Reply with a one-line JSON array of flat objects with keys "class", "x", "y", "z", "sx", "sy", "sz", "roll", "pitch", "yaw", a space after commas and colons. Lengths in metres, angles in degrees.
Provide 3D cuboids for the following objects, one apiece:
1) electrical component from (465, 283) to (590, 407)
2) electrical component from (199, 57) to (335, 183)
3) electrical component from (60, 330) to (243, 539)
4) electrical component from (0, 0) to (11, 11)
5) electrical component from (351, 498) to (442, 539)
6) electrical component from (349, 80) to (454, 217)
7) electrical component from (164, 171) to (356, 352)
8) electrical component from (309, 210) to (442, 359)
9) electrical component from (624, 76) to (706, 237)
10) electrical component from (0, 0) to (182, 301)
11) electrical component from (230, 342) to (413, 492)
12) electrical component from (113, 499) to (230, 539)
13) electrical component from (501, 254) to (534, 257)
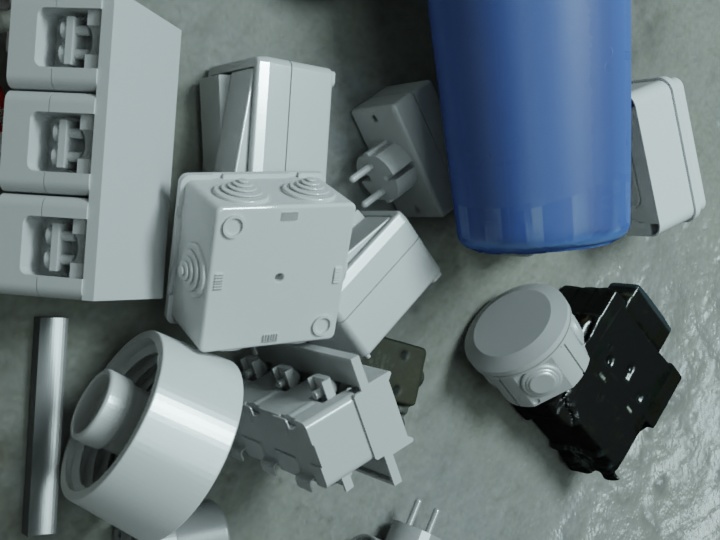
[{"class": "electrical component", "x": 0.120, "y": 0.053, "z": 0.766, "sx": 0.080, "sy": 0.080, "sz": 0.051, "roll": -54, "pitch": 125, "yaw": -21}, {"class": "electrical component", "x": -0.059, "y": -0.074, "z": 0.638, "sx": 0.061, "sy": 0.062, "sz": 0.096, "roll": 4, "pitch": 90, "yaw": -36}, {"class": "electrical component", "x": -0.119, "y": 0.084, "z": 0.578, "sx": 0.060, "sy": 0.108, "sz": 0.108, "roll": 32, "pitch": 74, "yaw": -27}, {"class": "electrical component", "x": -0.173, "y": -0.188, "z": 0.558, "sx": 0.077, "sy": 0.044, "sz": 0.079, "roll": -39, "pitch": 114, "yaw": -28}, {"class": "electrical component", "x": 0.032, "y": 0.196, "z": 0.731, "sx": 0.077, "sy": 0.043, "sz": 0.079, "roll": 33, "pitch": 73, "yaw": -33}, {"class": "electrical component", "x": 0.024, "y": -0.069, "z": 0.708, "sx": 0.076, "sy": 0.047, "sz": 0.083, "roll": -38, "pitch": 114, "yaw": -29}, {"class": "electrical component", "x": -0.054, "y": -0.005, "z": 0.591, "sx": 0.100, "sy": 0.048, "sz": 0.099, "roll": -4, "pitch": 116, "yaw": -31}, {"class": "electrical component", "x": 0.000, "y": 0.000, "z": 0.685, "sx": 0.096, "sy": 0.062, "sz": 0.061, "roll": -48, "pitch": 118, "yaw": -25}, {"class": "electrical component", "x": 0.211, "y": -0.087, "z": 0.826, "sx": 0.057, "sy": 0.078, "sz": 0.113, "roll": -24, "pitch": 106, "yaw": -30}, {"class": "electrical component", "x": -0.143, "y": -0.061, "z": 0.558, "sx": 0.089, "sy": 0.062, "sz": 0.150, "roll": 3, "pitch": 91, "yaw": -79}, {"class": "electrical component", "x": -0.035, "y": 0.084, "z": 0.628, "sx": 0.063, "sy": 0.121, "sz": 0.078, "roll": -28, "pitch": 108, "yaw": -29}, {"class": "electrical component", "x": -0.110, "y": 0.159, "z": 0.624, "sx": 0.055, "sy": 0.045, "sz": 0.045, "roll": -2, "pitch": 94, "yaw": -36}, {"class": "electrical component", "x": 0.120, "y": -0.064, "z": 0.775, "sx": 0.059, "sy": 0.054, "sz": 0.095, "roll": -25, "pitch": 107, "yaw": -33}]
